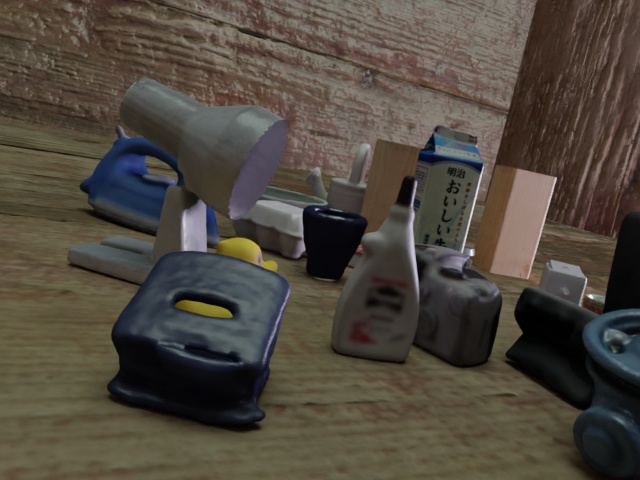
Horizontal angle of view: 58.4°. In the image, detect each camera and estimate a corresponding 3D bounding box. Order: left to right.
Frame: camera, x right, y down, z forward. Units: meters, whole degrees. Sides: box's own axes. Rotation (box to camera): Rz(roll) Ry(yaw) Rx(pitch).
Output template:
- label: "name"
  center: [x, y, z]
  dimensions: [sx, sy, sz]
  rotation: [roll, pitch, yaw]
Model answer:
- label: "camera"
  center: [0.148, 0.061, 0.638]
  dimensions: [0.137, 0.101, 0.142]
  rotation: [3, 13, -40]

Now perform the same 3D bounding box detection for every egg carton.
- label: "egg carton"
  center: [-0.062, -0.020, 0.925]
  dimensions: [0.149, 0.069, 0.107]
  rotation: [18, 12, 31]

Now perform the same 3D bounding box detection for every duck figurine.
- label: "duck figurine"
  center: [-0.085, 0.040, 0.531]
  dimensions: [0.105, 0.086, 0.077]
  rotation: [5, 12, -33]

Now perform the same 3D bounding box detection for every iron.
- label: "iron"
  center: [-0.245, -0.088, 0.887]
  dimensions: [0.257, 0.141, 0.119]
  rotation: [17, 11, 26]

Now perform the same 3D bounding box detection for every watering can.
- label: "watering can"
  center: [0.058, -0.095, 1.118]
  dimensions: [0.173, 0.194, 0.101]
  rotation: [10, 10, -11]

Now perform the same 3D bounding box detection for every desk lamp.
- label: "desk lamp"
  center: [-0.151, -0.058, 0.624]
  dimensions: [0.203, 0.213, 0.118]
  rotation: [14, 10, 10]

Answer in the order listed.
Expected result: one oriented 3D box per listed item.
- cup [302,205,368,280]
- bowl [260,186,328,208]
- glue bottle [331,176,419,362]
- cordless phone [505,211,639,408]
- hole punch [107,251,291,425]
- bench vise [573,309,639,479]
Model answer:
- label: "cup"
  center: [0.007, 0.003, 0.810]
  dimensions: [0.092, 0.095, 0.117]
  rotation: [6, 12, -27]
- label: "bowl"
  center: [-0.072, -0.052, 1.071]
  dimensions: [0.167, 0.075, 0.167]
  rotation: [12, 10, -2]
- label: "glue bottle"
  center: [0.063, 0.025, 0.532]
  dimensions: [0.078, 0.173, 0.037]
  rotation: [9, 11, -13]
- label: "cordless phone"
  center: [0.270, 0.057, 0.562]
  dimensions: [0.094, 0.185, 0.147]
  rotation: [6, 12, -28]
- label: "hole punch"
  center: [-0.078, 0.063, 0.398]
  dimensions: [0.108, 0.091, 0.101]
  rotation: [12, 10, 3]
- label: "bench vise"
  center: [0.283, 0.063, 0.444]
  dimensions: [0.121, 0.220, 0.208]
  rotation: [19, 13, 35]
